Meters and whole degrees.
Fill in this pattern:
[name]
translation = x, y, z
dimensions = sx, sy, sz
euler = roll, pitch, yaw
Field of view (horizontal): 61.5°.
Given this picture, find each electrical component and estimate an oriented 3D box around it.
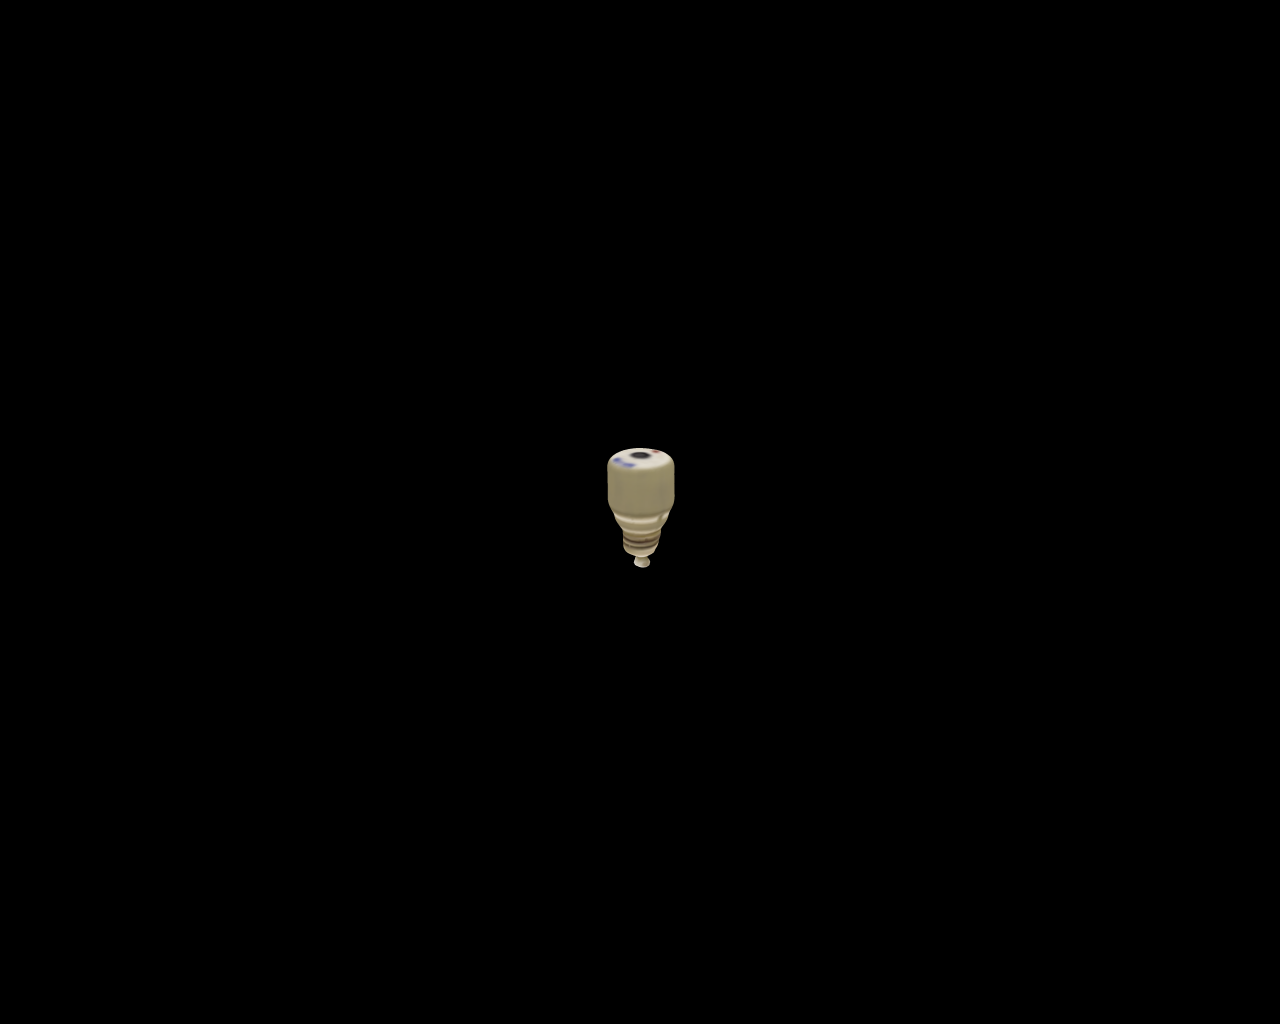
[electrical component]
translation = 0.001, -0.003, 0.650
dimensions = 0.040, 0.078, 0.040
euler = 0, 22, 0
